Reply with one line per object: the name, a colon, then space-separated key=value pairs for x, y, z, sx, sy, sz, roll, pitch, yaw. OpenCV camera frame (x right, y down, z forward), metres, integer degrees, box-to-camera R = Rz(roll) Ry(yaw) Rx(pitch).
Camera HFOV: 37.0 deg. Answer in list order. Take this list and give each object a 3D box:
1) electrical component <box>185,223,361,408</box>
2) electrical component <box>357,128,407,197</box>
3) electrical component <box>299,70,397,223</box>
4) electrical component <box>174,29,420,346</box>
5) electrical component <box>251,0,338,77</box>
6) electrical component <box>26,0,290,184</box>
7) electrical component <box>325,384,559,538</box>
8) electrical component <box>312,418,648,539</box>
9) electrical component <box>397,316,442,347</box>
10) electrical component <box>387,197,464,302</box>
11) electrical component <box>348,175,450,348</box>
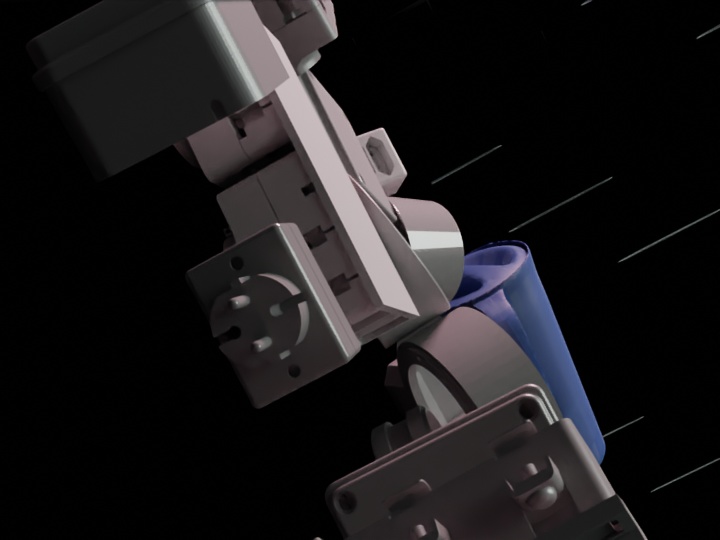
electrical component: x=-0.039 y=0.020 z=0.447 sx=0.065 sy=0.047 sz=0.077 roll=62 pitch=8 yaw=1
electrical component: x=-0.007 y=-0.074 z=0.906 sx=0.047 sy=0.066 sz=0.076 roll=64 pitch=-20 yaw=13
electrical component: x=-0.029 y=-0.077 z=0.787 sx=0.108 sy=0.056 sz=0.109 roll=64 pitch=9 yaw=18
electrical component: x=-0.045 y=-0.046 z=0.581 sx=0.186 sy=0.060 sz=0.105 roll=63 pitch=9 yaw=11
electrical component: x=-0.067 y=-0.173 z=0.754 sx=0.061 sy=0.089 sz=0.150 roll=59 pitch=9 yaw=-20
electrical component: x=-0.079 y=-0.085 z=0.444 sx=0.057 sy=0.078 sz=0.113 roll=63 pitch=8 yaw=-12
electrical component: x=0.057 y=0.122 z=0.486 sx=0.108 sy=0.109 sz=0.056 roll=63 pitch=6 yaw=8
electrical component: x=0.033 y=0.105 z=0.351 sx=0.078 sy=0.121 sz=0.063 roll=51 pitch=11 yaw=-52
electrical component: x=0.069 y=0.095 z=0.835 sx=0.138 sy=0.052 sz=0.073 roll=66 pitch=10 yaw=29
electrical component: x=0.036 y=-0.011 z=0.865 sx=0.064 sy=0.099 sz=0.099 roll=-4 pitch=58 yaw=-35
electrical component: x=0.000 y=0.000 z=0.675 sx=0.108 sy=0.060 sz=0.108 roll=52 pitch=-1 yaw=2
